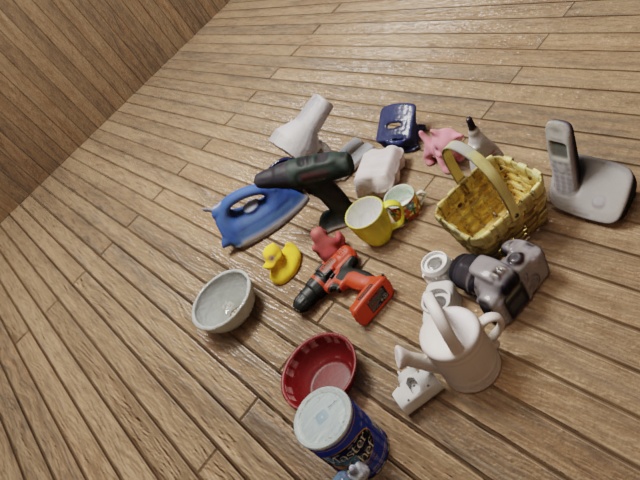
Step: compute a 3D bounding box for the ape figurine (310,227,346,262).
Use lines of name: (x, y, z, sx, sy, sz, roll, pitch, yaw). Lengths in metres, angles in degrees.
ape figurine: (0.012, 0.005, 1.290, 0.077, 0.092, 0.076, -16, 44, 26)

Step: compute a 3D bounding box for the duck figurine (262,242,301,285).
duck figurine: (-0.097, 0.041, 1.345, 0.077, 0.086, 0.105, 6, 56, 42)

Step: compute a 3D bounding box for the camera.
camera: (0.302, 0.055, 1.004, 0.143, 0.101, 0.136, -47, 39, -11)

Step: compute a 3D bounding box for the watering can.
watering can: (0.202, 0.160, 0.903, 0.173, 0.195, 0.100, -43, 39, -5)

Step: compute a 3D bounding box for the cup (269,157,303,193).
cup: (-0.074, -0.161, 1.519, 0.117, 0.095, 0.092, -2, 51, 37)

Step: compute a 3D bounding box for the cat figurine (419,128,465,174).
cat figurine: (0.270, -0.215, 1.283, 0.067, 0.118, 0.127, -45, 39, -8)

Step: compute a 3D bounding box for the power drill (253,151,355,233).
power drill: (-0.009, -0.112, 1.329, 0.229, 0.209, 0.075, -20, 42, 21)

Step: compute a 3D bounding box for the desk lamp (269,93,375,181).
desk lamp: (0.000, -0.249, 1.453, 0.203, 0.214, 0.117, -44, 39, -7)

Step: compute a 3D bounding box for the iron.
iron: (-0.171, -0.091, 1.489, 0.258, 0.142, 0.118, -30, 39, 11)

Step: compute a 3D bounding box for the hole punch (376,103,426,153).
hole punch: (0.196, -0.278, 1.425, 0.108, 0.091, 0.101, 2, 54, 40)

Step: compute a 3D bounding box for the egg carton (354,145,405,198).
egg carton: (0.143, -0.160, 1.368, 0.107, 0.070, 0.150, -6, 48, 34)

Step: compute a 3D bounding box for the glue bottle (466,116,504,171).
glue bottle: (0.327, -0.183, 1.161, 0.078, 0.174, 0.037, -47, 39, -11)

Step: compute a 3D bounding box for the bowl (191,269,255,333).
bowl: (-0.212, 0.154, 1.332, 0.167, 0.075, 0.167, -21, 41, 21)

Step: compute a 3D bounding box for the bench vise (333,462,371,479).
bench vise: (-0.030, 0.391, 0.837, 0.121, 0.220, 0.208, 16, 63, 46)

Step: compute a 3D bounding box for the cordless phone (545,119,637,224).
cordless phone: (0.458, -0.123, 0.988, 0.094, 0.186, 0.147, -49, 39, -13)
